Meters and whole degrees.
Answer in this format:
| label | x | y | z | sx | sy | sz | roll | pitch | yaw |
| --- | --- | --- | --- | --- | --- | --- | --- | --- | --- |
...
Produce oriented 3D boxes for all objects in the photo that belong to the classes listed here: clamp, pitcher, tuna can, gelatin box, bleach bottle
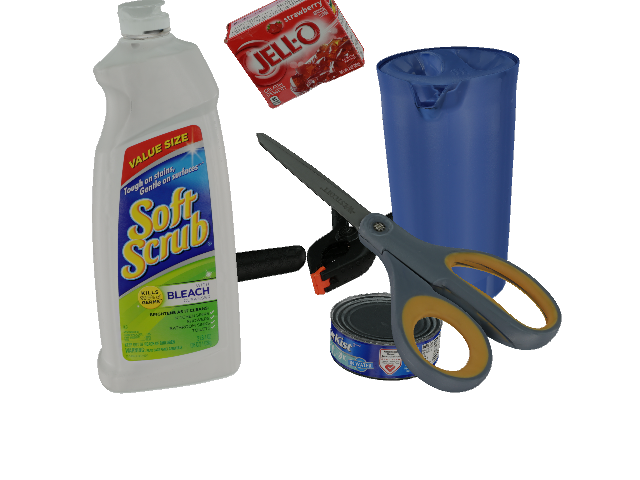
| label | x | y | z | sx | sy | sz | roll | pitch | yaw |
| --- | --- | --- | --- | --- | --- | --- | --- | --- | --- |
| clamp | -0.137 | 0.023 | 1.002 | 0.165 | 0.036 | 0.209 | 25 | 36 | 29 |
| pitcher | 0.131 | -0.067 | 1.053 | 0.149 | 0.243 | 0.145 | -14 | 25 | -22 |
| tuna can | 0.049 | 0.073 | 0.819 | 0.086 | 0.034 | 0.086 | 2 | 22 | -1 |
| gelatin box | -0.020 | -0.154 | 0.845 | 0.089 | 0.073 | 0.030 | -22 | 37 | 19 |
| clamp | 0.046 | 0.000 | 1.217 | 0.120 | 0.039 | 0.171 | -5 | 36 | 28 |
| bleach bottle | -0.110 | -0.028 | 0.698 | 0.102 | 0.251 | 0.068 | -7 | 21 | -8 |

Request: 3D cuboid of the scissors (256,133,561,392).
| label | x | y | z | sx | sy | sz | roll | pitch | yaw |
| --- | --- | --- | --- | --- | --- | --- | --- | --- | --- |
| scissors | 0.027 | 0.012 | 0.564 | 0.202 | 0.016 | 0.096 | 27 | 52 | 15 |
